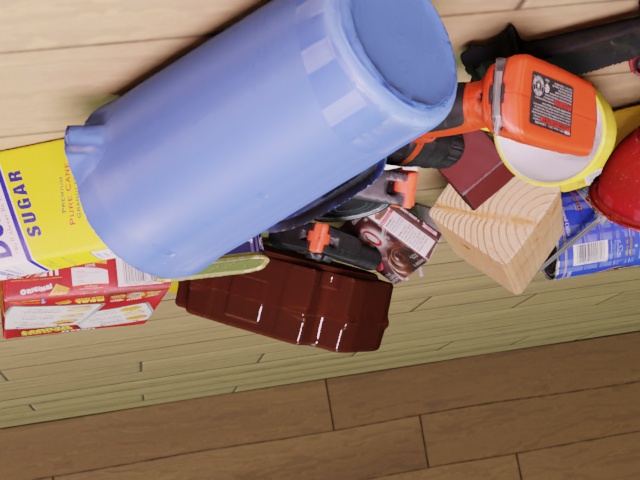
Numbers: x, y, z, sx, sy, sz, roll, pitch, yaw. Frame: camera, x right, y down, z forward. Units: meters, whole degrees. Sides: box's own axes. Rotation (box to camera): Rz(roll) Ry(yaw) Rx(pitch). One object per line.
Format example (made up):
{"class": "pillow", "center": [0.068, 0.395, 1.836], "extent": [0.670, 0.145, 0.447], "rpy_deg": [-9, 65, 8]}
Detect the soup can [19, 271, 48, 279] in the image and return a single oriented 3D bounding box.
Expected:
{"class": "soup can", "center": [-0.235, -0.011, 0.908], "extent": [0.068, 0.068, 0.102], "rpy_deg": [-1, 165, -35]}

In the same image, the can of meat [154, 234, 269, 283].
{"class": "can of meat", "center": [-0.103, -0.012, 0.964], "extent": [0.102, 0.084, 0.057], "rpy_deg": [-7, 167, -15]}

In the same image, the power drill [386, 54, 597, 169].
{"class": "power drill", "center": [0.100, -0.084, 0.773], "extent": [0.188, 0.057, 0.184], "rpy_deg": [-2, 174, 43]}

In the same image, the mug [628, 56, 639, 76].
{"class": "mug", "center": [0.286, -0.126, 0.782], "extent": [0.117, 0.093, 0.081], "rpy_deg": [18, 166, 11]}

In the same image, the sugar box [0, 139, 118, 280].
{"class": "sugar box", "center": [-0.193, -0.028, 0.810], "extent": [0.176, 0.093, 0.048], "rpy_deg": [-11, 166, 2]}

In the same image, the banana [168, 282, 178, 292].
{"class": "banana", "center": [-0.162, 0.033, 1.220], "extent": [0.069, 0.037, 0.198], "rpy_deg": [-6, 167, -19]}

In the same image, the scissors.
{"class": "scissors", "center": [0.321, -0.034, 1.165], "extent": [0.202, 0.016, 0.096], "rpy_deg": [-45, 165, 25]}

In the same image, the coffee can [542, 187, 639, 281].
{"class": "coffee can", "center": [0.326, -0.014, 1.233], "extent": [0.140, 0.103, 0.103], "rpy_deg": [-9, 167, -2]}

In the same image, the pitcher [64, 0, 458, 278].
{"class": "pitcher", "center": [-0.029, -0.071, 0.673], "extent": [0.243, 0.145, 0.149], "rpy_deg": [-25, -171, 41]}

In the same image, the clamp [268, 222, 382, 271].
{"class": "clamp", "center": [-0.007, 0.001, 1.052], "extent": [0.120, 0.039, 0.171], "rpy_deg": [7, 173, 12]}

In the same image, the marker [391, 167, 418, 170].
{"class": "marker", "center": [0.034, -0.052, 0.979], "extent": [0.121, 0.020, 0.020], "rpy_deg": [-15, 170, -23]}

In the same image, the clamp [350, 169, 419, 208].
{"class": "clamp", "center": [-0.020, -0.050, 0.847], "extent": [0.210, 0.036, 0.164], "rpy_deg": [9, -178, 44]}

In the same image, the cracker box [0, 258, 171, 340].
{"class": "cracker box", "center": [-0.258, 0.048, 1.140], "extent": [0.164, 0.072, 0.214], "rpy_deg": [-5, 167, -18]}

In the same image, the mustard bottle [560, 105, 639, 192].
{"class": "mustard bottle", "center": [0.304, -0.095, 0.967], "extent": [0.192, 0.058, 0.096], "rpy_deg": [-13, 161, 14]}

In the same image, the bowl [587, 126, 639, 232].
{"class": "bowl", "center": [0.298, -0.060, 0.856], "extent": [0.162, 0.055, 0.162], "rpy_deg": [-5, -154, 2]}

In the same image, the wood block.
{"class": "wood block", "center": [0.183, -0.016, 1.074], "extent": [0.090, 0.091, 0.206], "rpy_deg": [-55, 163, 0]}

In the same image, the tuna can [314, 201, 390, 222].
{"class": "tuna can", "center": [0.028, -0.045, 1.033], "extent": [0.086, 0.034, 0.086], "rpy_deg": [-9, 167, -2]}

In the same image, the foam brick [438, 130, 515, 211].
{"class": "foam brick", "center": [0.133, -0.066, 0.938], "extent": [0.051, 0.053, 0.078], "rpy_deg": [-40, 163, 7]}

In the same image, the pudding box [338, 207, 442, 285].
{"class": "pudding box", "center": [0.069, -0.003, 1.132], "extent": [0.090, 0.039, 0.114], "rpy_deg": [35, 157, -3]}
